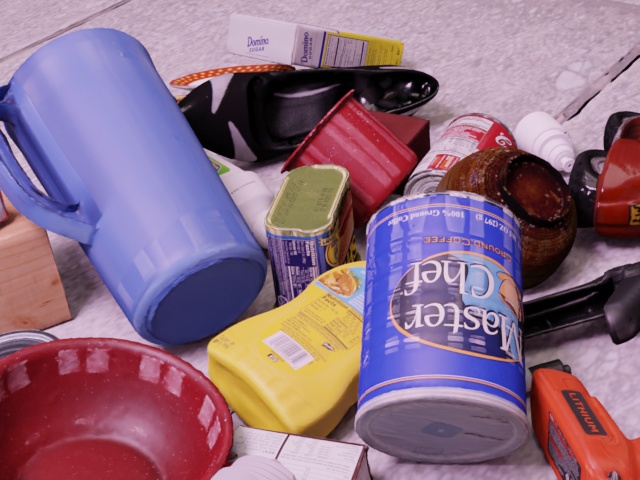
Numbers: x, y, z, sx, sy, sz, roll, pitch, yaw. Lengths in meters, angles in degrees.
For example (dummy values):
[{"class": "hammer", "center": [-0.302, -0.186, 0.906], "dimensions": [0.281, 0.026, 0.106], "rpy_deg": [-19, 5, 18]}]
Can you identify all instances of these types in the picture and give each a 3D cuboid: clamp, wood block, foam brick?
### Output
[{"class": "clamp", "center": [0.204, 0.038, 0.739], "dimensions": [0.209, 0.036, 0.165], "rpy_deg": [-17, 2, -37]}, {"class": "wood block", "center": [-0.309, 0.040, 0.815], "dimensions": [0.205, 0.090, 0.091], "rpy_deg": [-20, 35, -19]}, {"class": "foam brick", "center": [0.054, -0.080, 0.960], "dimensions": [0.078, 0.053, 0.051], "rpy_deg": [13, 39, 25]}]

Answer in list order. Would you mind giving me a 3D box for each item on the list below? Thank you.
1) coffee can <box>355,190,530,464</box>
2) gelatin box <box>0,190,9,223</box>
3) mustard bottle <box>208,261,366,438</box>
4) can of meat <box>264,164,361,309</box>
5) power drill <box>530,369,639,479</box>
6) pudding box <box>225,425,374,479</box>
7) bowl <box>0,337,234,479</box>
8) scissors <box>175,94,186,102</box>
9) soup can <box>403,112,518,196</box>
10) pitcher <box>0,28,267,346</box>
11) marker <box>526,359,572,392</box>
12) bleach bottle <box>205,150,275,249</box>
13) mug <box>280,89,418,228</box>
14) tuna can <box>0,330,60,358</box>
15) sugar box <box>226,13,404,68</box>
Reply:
[{"class": "coffee can", "center": [0.076, 0.055, 0.664], "dimensions": [0.103, 0.103, 0.140], "rpy_deg": [-1, 58, 9]}, {"class": "gelatin box", "center": [-0.288, -0.019, 0.790], "dimensions": [0.089, 0.030, 0.073], "rpy_deg": [16, 40, 33]}, {"class": "mustard bottle", "center": [0.022, 0.064, 0.741], "dimensions": [0.191, 0.058, 0.096], "rpy_deg": [-30, 52, -31]}, {"class": "can of meat", "center": [-0.005, 0.001, 0.821], "dimensions": [0.057, 0.084, 0.102], "rpy_deg": [2, 34, 13]}, {"class": "power drill", "center": [0.229, 0.100, 0.651], "dimensions": [0.187, 0.057, 0.184], "rpy_deg": [-11, 31, -4]}, {"class": "pudding box", "center": [-0.026, 0.163, 0.623], "dimensions": [0.090, 0.039, 0.113], "rpy_deg": [6, 38, 18]}, {"class": "bowl", "center": [-0.134, 0.127, 0.632], "dimensions": [0.162, 0.055, 0.162], "rpy_deg": [7, 30, -5]}, {"class": "scissors", "center": [-0.085, -0.139, 1.108], "dimensions": [0.201, 0.016, 0.096], "rpy_deg": [-10, 35, -5]}, {"class": "soup can", "center": [0.118, -0.054, 0.894], "dimensions": [0.069, 0.068, 0.102], "rpy_deg": [11, 38, 25]}, {"class": "pitcher", "center": [-0.149, -0.039, 0.814], "dimensions": [0.149, 0.145, 0.243], "rpy_deg": [-33, 59, -4]}, {"class": "marker", "center": [0.109, 0.099, 0.710], "dimensions": [0.121, 0.020, 0.020], "rpy_deg": [-10, 34, -5]}, {"class": "bleach bottle", "center": [-0.132, -0.043, 0.933], "dimensions": [0.251, 0.068, 0.102], "rpy_deg": [25, 49, 35]}, {"class": "mug", "center": [0.019, -0.055, 0.891], "dimensions": [0.117, 0.081, 0.093], "rpy_deg": [-48, 0, 7]}, {"class": "tuna can", "center": [-0.216, 0.101, 0.756], "dimensions": [0.086, 0.034, 0.086], "rpy_deg": [-5, 33, 3]}, {"class": "sugar box", "center": [-0.003, -0.196, 1.088], "dimensions": [0.093, 0.048, 0.175], "rpy_deg": [18, 17, 38]}]
